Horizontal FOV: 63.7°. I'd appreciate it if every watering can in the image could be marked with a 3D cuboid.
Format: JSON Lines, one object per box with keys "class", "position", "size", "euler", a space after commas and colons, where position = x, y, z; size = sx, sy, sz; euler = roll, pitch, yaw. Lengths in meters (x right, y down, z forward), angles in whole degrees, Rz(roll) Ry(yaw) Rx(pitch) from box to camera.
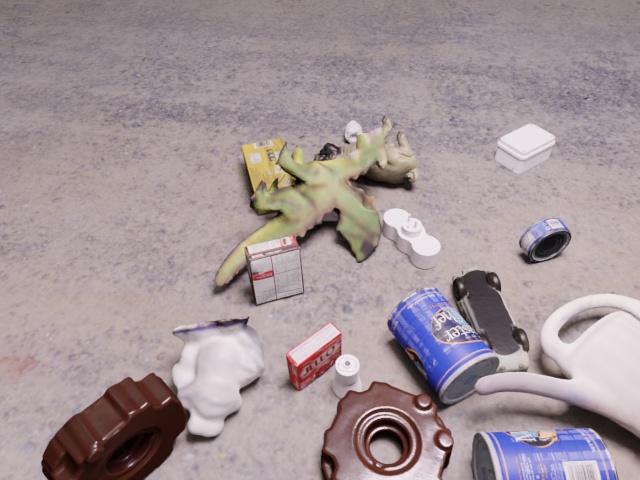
{"class": "watering can", "position": [0.398, 0.194, 0.718], "size": [0.351, 0.101, 0.228], "euler": [-23, 49, -27]}

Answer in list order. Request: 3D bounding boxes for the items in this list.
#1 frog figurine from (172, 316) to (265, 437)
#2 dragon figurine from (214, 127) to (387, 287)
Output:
{"class": "frog figurine", "position": [-0.148, 0.200, 0.762], "size": [0.137, 0.121, 0.161], "euler": [-5, 80, -14]}
{"class": "dragon figurine", "position": [0.003, -0.048, 0.958], "size": [0.243, 0.121, 0.415], "euler": [27, 75, 1]}
